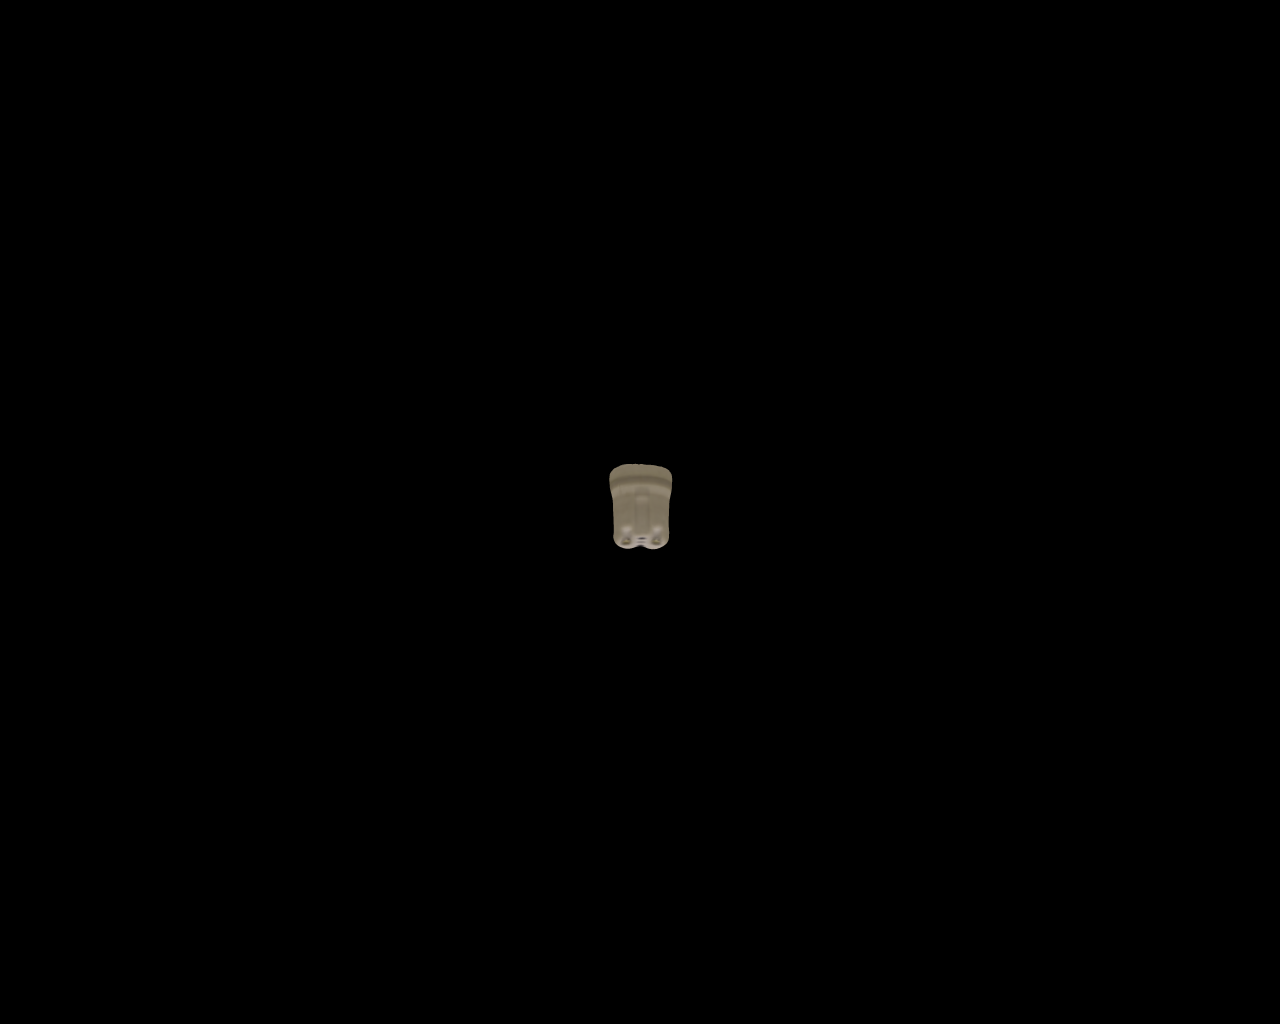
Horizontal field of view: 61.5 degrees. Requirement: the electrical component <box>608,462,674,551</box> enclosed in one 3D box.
[{"bbox_3d":[0.001,-0.003,0.650,0.040,0.046,0.040,0,-15,0],"label":"electrical component"}]
